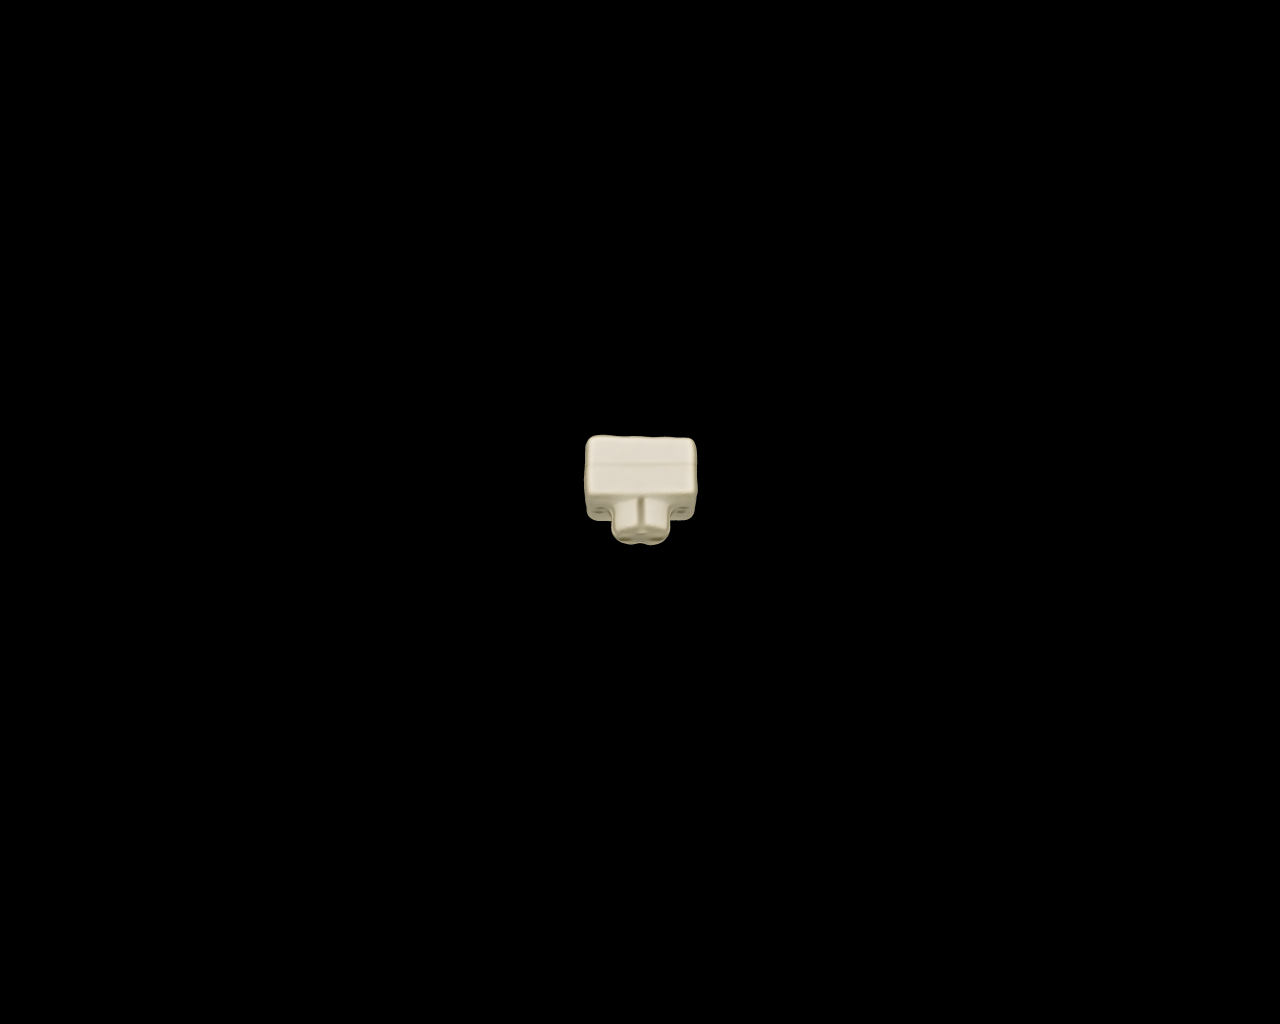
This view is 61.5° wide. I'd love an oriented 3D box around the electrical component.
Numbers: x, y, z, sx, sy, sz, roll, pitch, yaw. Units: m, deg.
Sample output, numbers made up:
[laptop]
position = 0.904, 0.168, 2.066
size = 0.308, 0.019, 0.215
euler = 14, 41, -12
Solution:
[electrical component]
position = 0.001, -0.003, 0.650
size = 0.066, 0.077, 0.047
euler = 0, -21, 0
